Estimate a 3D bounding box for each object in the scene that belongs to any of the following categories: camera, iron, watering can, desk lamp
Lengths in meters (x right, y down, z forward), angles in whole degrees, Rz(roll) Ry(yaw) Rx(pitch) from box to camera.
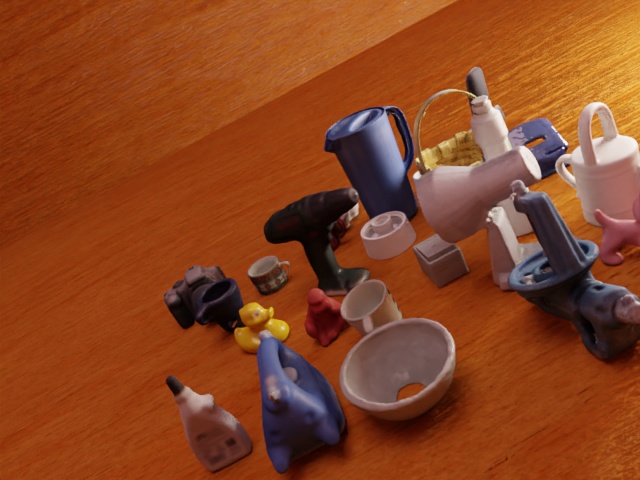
[{"bbox_3d":[-0.265,0.125,1.246,0.143,0.101,0.136,-31,26,-7],"label":"camera"},{"bbox_3d":[-0.056,0.206,0.846,0.118,0.142,0.257,-28,26,-1],"label":"iron"},{"bbox_3d":[0.456,-0.126,0.901,0.172,0.194,0.101,-9,31,33],"label":"watering can"},{"bbox_3d":[0.276,-0.035,0.885,0.202,0.214,0.118,-11,30,30],"label":"desk lamp"}]

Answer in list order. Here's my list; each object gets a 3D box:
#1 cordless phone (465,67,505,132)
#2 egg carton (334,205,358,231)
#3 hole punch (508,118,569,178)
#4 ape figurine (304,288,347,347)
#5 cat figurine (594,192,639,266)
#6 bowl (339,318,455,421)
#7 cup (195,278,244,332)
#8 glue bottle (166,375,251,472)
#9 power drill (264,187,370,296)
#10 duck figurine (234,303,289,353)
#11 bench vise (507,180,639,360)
[{"bbox_3d":[0.349,-0.287,1.313,0.093,0.185,0.148,4,40,48],"label":"cordless phone"},{"bbox_3d":[0.015,-0.065,1.361,0.149,0.069,0.107,-6,33,38],"label":"egg carton"},{"bbox_3d":[0.434,-0.183,1.147,0.108,0.091,0.101,-26,26,5],"label":"hole punch"},{"bbox_3d":[0.004,0.125,0.994,0.077,0.092,0.076,-22,26,12],"label":"ape figurine"},{"bbox_3d":[0.457,-0.032,0.814,0.127,0.118,0.067,-9,31,33],"label":"cat figurine"},{"bbox_3d":[0.115,0.189,0.788,0.167,0.075,0.167,-22,26,12],"label":"bowl"},{"bbox_3d":[-0.194,0.146,1.145,0.091,0.095,0.118,-8,32,35],"label":"cup"},{"bbox_3d":[-0.170,0.257,0.825,0.078,0.173,0.037,-27,26,2],"label":"glue bottle"},{"bbox_3d":[0.010,0.004,1.078,0.228,0.209,0.076,-8,32,36],"label":"power drill"},{"bbox_3d":[-0.120,0.156,1.064,0.104,0.086,0.077,-18,28,20],"label":"duck figurine"},{"bbox_3d":[0.320,0.026,0.722,0.122,0.220,0.206,-40,28,-23],"label":"bench vise"}]
